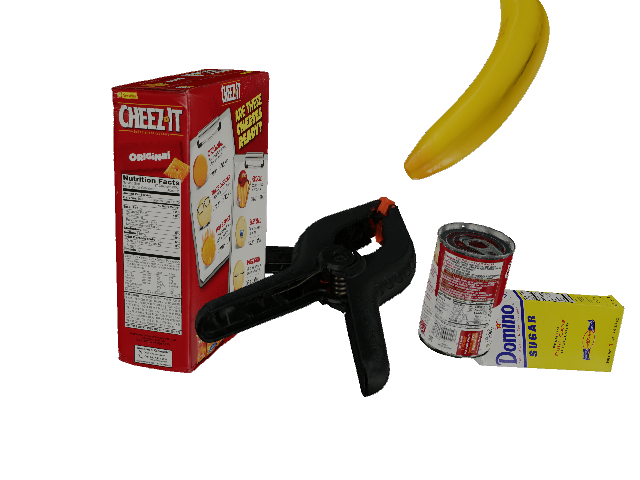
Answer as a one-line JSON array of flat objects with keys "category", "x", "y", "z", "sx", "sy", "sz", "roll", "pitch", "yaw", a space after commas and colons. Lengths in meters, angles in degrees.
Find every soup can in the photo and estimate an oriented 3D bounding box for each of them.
[{"category": "soup can", "x": 0.127, "y": 0.044, "z": 0.937, "sx": 0.068, "sy": 0.102, "sz": 0.068, "roll": 7, "pitch": 24, "yaw": -3}]

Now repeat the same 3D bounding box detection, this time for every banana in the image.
[{"category": "banana", "x": 0.128, "y": -0.123, "z": 0.803, "sx": 0.070, "sy": 0.197, "sz": 0.037, "roll": -3, "pitch": -39, "yaw": 46}]

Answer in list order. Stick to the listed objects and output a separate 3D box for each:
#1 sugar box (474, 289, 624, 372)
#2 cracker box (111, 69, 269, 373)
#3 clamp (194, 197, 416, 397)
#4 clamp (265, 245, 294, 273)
[{"category": "sugar box", "x": 0.282, "y": 0.113, "z": 1.335, "sx": 0.176, "sy": 0.093, "sz": 0.048, "roll": 2, "pitch": 18, "yaw": -11}, {"category": "cracker box", "x": -0.101, "y": -0.023, "z": 0.851, "sx": 0.072, "sy": 0.214, "sz": 0.164, "roll": 5, "pitch": 15, "yaw": 17}, {"category": "clamp", "x": 0.018, "y": 0.030, "z": 0.659, "sx": 0.120, "sy": 0.039, "sz": 0.171, "roll": 27, "pitch": 45, "yaw": 22}, {"category": "clamp", "x": -0.101, "y": 0.022, "z": 1.037, "sx": 0.210, "sy": 0.036, "sz": 0.164, "roll": 13, "pitch": 22, "yaw": 43}]
